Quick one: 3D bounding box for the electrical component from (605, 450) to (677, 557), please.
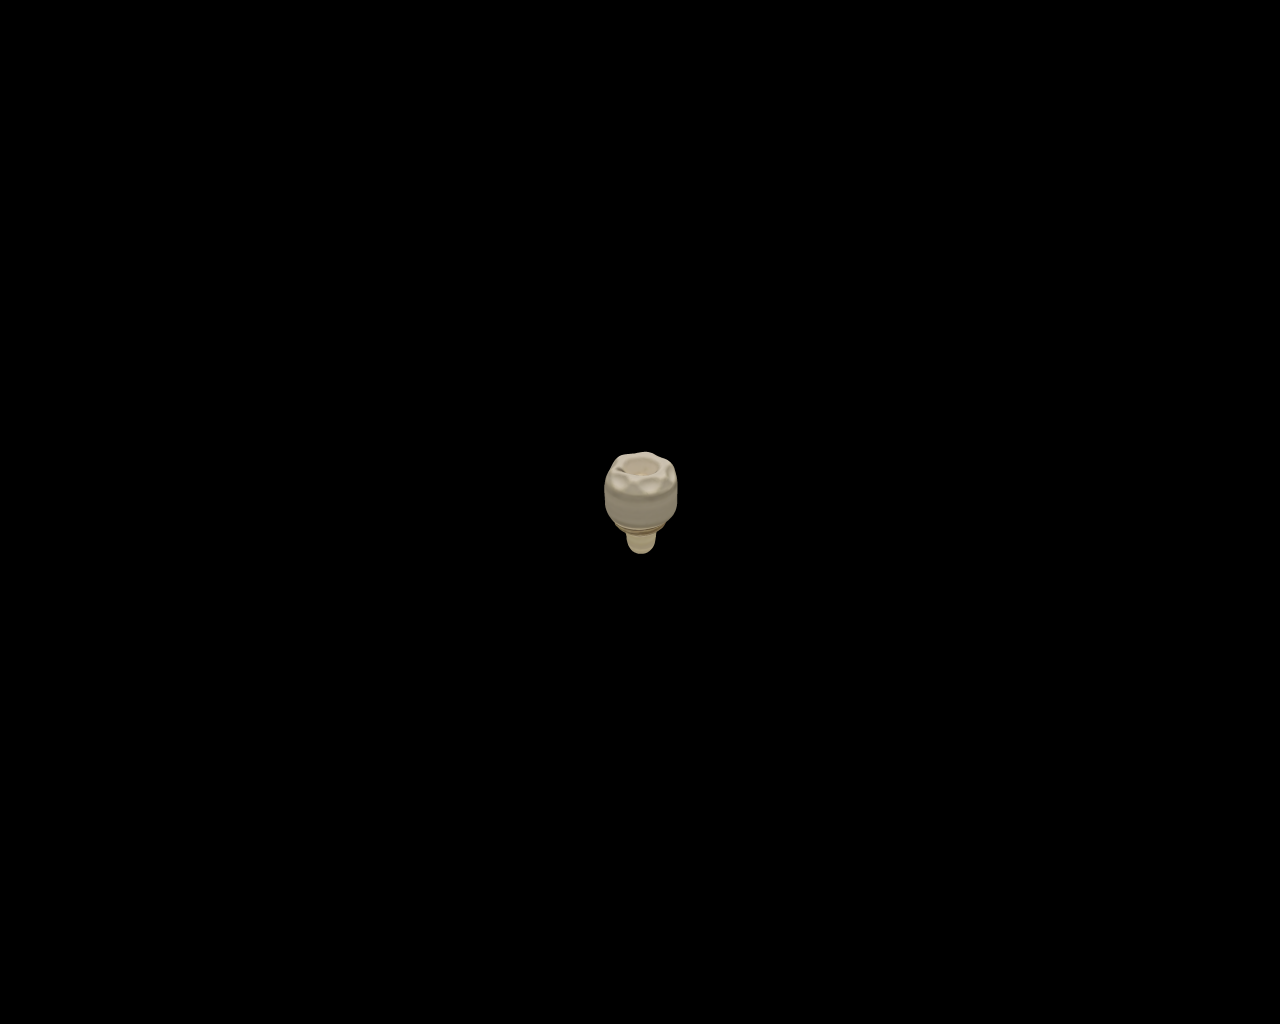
[{"bbox_3d":[0.001,-0.003,0.650,0.043,0.062,0.043,0,33,0],"label":"electrical component"}]
